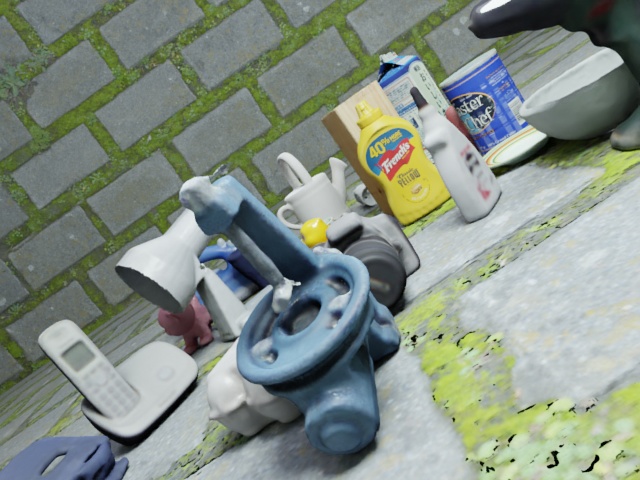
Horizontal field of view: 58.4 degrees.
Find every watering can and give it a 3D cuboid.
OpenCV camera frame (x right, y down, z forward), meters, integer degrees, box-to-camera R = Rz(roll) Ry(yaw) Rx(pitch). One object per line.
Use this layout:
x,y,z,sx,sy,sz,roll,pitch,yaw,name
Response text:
-0.017,-0.099,1.167,0.173,0.194,0.100,-42,12,-35,watering can

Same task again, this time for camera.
0.035,0.032,0.631,0.143,0.101,0.137,-34,10,6,camera

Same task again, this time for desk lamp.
-0.182,0.058,0.908,0.204,0.213,0.117,-41,12,-32,desk lamp

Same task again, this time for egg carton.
-0.043,0.120,0.563,0.107,0.069,0.150,-30,11,29,egg carton

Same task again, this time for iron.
-0.216,0.072,1.169,0.258,0.141,0.118,-34,10,8,iron

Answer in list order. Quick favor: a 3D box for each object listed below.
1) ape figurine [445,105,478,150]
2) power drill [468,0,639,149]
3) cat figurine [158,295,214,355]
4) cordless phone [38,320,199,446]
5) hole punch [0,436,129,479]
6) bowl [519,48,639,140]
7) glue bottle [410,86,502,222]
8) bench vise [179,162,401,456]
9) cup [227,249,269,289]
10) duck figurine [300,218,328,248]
0.263,-0.206,1.043,0.077,0.092,0.076,-27,12,37,ape figurine
0.292,-0.201,0.570,0.229,0.208,0.075,-34,10,5,power drill
-0.236,0.134,1.011,0.067,0.118,0.128,-31,10,19,cat figurine
-0.267,0.164,0.766,0.094,0.185,0.148,-25,14,44,cordless phone
-0.287,0.263,0.636,0.101,0.091,0.109,-32,10,18,hole punch
0.331,-0.170,0.685,0.167,0.075,0.167,-34,10,7,bowl
0.156,-0.110,0.692,0.037,0.173,0.078,-27,13,39,glue bottle
-0.028,0.038,0.461,0.121,0.220,0.207,-35,10,-1,bench vise
-0.108,0.039,1.108,0.118,0.095,0.091,-41,11,-29,cup
0.008,0.003,0.909,0.104,0.086,0.077,-30,11,27,duck figurine
